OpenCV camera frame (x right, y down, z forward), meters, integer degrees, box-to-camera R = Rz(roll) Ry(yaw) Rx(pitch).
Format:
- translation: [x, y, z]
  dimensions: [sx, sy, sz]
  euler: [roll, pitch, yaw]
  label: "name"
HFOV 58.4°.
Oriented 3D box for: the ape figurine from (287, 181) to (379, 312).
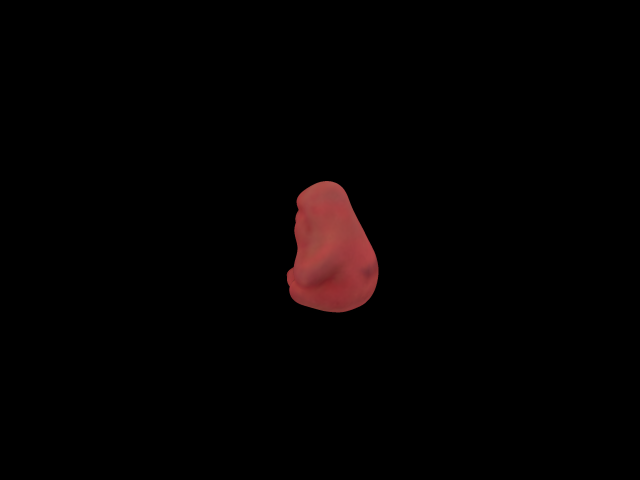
- translation: [0.004, 0.001, 0.400]
  dimensions: [0.076, 0.092, 0.078]
  euler: [13, 32, 23]
  label: "ape figurine"
